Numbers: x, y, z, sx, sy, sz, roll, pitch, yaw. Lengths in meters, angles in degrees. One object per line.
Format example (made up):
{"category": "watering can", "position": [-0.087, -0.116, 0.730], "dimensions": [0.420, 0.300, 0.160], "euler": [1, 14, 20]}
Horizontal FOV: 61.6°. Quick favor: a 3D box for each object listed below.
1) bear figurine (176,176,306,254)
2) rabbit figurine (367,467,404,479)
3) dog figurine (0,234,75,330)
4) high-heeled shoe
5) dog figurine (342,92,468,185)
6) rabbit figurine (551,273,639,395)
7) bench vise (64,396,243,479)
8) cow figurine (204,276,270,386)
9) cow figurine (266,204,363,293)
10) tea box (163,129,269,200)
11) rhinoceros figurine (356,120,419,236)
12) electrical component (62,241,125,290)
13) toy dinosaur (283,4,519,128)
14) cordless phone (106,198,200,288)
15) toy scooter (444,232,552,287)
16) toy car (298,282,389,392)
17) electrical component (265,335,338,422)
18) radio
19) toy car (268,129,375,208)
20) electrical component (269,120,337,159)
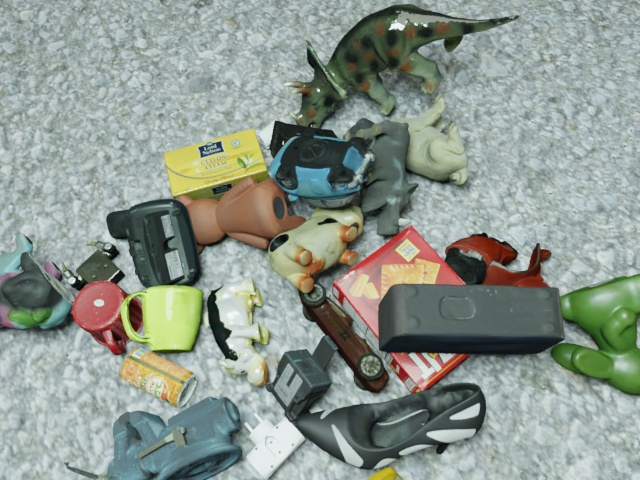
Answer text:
{"category": "bear figurine", "position": [-0.139, -0.040, 0.910], "dimensions": [0.196, 0.132, 0.120], "euler": [-10, 99, 29]}
{"category": "rabbit figurine", "position": [0.067, 0.399, 0.677], "dimensions": [0.173, 0.162, 0.122], "euler": [-41, 82, 3]}
{"category": "dog figurine", "position": [-0.512, 0.111, 0.839], "dimensions": [0.219, 0.108, 0.192], "euler": [-39, 51, -10]}
{"category": "high-heeled shoe", "position": [0.097, 0.238, 0.735], "dimensions": [0.249, 0.145, 0.086], "euler": [8, 34, -5]}
{"category": "dog figurine", "position": [0.148, -0.150, 0.952], "dimensions": [0.191, 0.121, 0.172], "euler": [-21, 57, 6]}
{"category": "rabbit figurine", "position": [0.433, 0.149, 0.787], "dimensions": [0.159, 0.121, 0.170], "euler": [-18, 81, -2]}
{"category": "bench vise", "position": [-0.193, 0.331, 0.722], "dimensions": [0.224, 0.128, 0.241], "euler": [-23, 60, -9]}
{"category": "cow figurine", "position": [-0.131, 0.147, 0.831], "dimensions": [0.098, 0.068, 0.167], "euler": [-13, 62, 3]}
{"category": "cow figurine", "position": [-0.002, -0.003, 0.855], "dimensions": [0.127, 0.085, 0.195], "euler": [24, 41, 38]}
{"category": "tea box", "position": [-0.182, -0.123, 0.960], "dimensions": [0.170, 0.068, 0.098], "euler": [-18, 66, -5]}
{"category": "rhinoceros figurine", "position": [0.107, -0.101, 0.882], "dimensions": [0.112, 0.073, 0.190], "euler": [6, 86, -27]}
{"category": "electrical component", "position": [-0.378, 0.050, 0.899], "dimensions": [0.102, 0.045, 0.078], "euler": [-41, 69, -15]}
{"category": "toy dinosaur", "position": [0.108, -0.326, 0.923], "dimensions": [0.405, 0.192, 0.131], "euler": [-27, 55, 39]}
{"category": "cordless phone", "position": [-0.294, 0.011, 0.891], "dimensions": [0.184, 0.089, 0.146], "euler": [-2, 104, 38]}
{"category": "toy scooter", "position": [0.299, 0.038, 0.861], "dimensions": [0.184, 0.075, 0.135], "euler": [30, 52, 24]}
{"category": "toy car", "position": [0.033, 0.142, 0.817], "dimensions": [0.053, 0.089, 0.202], "euler": [-34, 67, -13]}
{"category": "electrical component", "position": [-0.021, 0.194, 0.777], "dimensions": [0.075, 0.047, 0.119], "euler": [48, 119, 33]}
{"category": "radio", "position": [0.198, 0.109, 0.725], "dimensions": [0.230, 0.131, 0.073], "euler": [0, 68, 0]}
{"category": "toy car", "position": [0.011, -0.101, 0.830], "dimensions": [0.162, 0.102, 0.109], "euler": [10, 57, 28]}
{"category": "electrical component", "position": [-0.027, -0.164, 0.943], "dimensions": [0.115, 0.058, 0.134], "euler": [7, 28, -19]}
